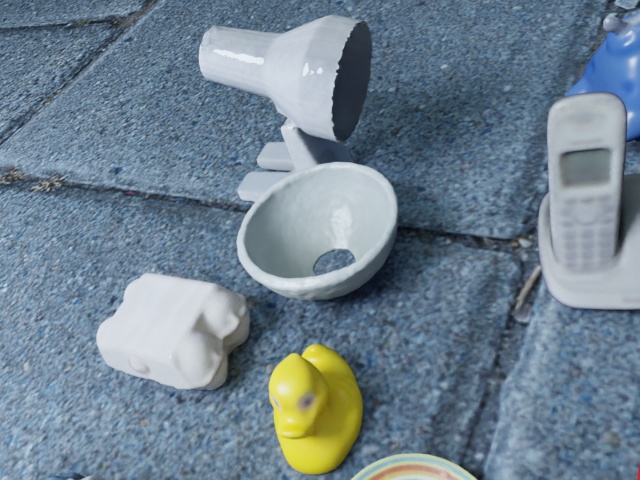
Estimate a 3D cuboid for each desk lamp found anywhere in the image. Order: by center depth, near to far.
[{"bbox_3d":[-0.030,-0.138,0.629,0.202,0.214,0.118,6,52,28],"label":"desk lamp"}]

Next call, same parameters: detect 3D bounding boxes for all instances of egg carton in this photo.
[{"bbox_3d":[-0.146,0.090,0.567,0.149,0.070,0.107,5,51,28],"label":"egg carton"}]

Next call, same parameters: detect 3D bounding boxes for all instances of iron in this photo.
[{"bbox_3d":[0.379,-0.199,0.559,0.258,0.142,0.118,-25,44,0],"label":"iron"}]

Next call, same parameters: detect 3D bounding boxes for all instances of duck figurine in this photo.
[{"bbox_3d":[-0.011,0.124,0.464,0.077,0.086,0.104,-7,47,18],"label":"duck figurine"}]

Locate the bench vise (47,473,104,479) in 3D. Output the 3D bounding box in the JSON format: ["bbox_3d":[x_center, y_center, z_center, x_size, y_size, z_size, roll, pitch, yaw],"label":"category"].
[{"bbox_3d":[-0.268,0.194,0.414,0.207,0.220,0.121,-32,44,-7],"label":"bench vise"}]

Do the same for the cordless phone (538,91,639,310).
[{"bbox_3d":[0.240,-0.031,0.430,0.147,0.185,0.094,-6,47,19],"label":"cordless phone"}]

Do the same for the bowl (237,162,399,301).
[{"bbox_3d":[0.005,0.002,0.581,0.167,0.075,0.167,-12,45,13],"label":"bowl"}]
